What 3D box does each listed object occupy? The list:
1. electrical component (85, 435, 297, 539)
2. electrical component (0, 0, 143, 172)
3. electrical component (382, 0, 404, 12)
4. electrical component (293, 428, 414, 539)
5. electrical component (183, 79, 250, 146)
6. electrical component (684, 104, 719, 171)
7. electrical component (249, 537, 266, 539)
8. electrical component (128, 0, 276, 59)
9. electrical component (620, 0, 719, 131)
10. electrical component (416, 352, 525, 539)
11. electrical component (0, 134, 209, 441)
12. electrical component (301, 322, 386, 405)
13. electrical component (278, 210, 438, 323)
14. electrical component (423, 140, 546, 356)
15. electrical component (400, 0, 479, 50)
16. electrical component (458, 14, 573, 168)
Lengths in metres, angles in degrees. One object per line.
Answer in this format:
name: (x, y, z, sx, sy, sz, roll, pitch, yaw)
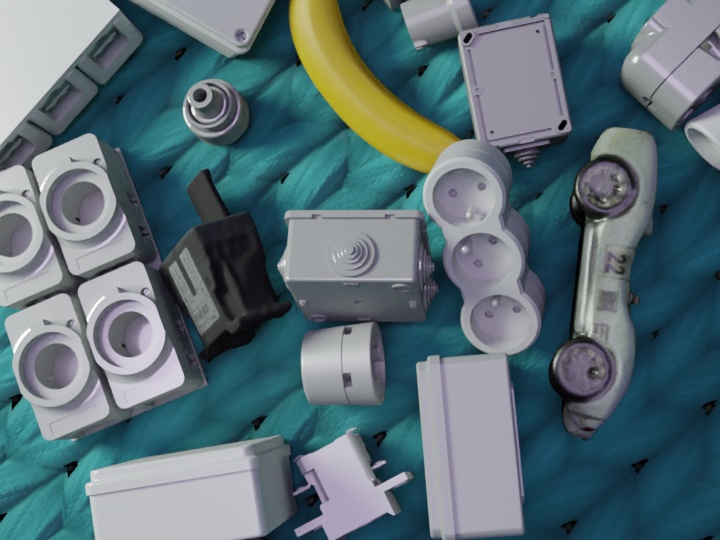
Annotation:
electrical component: (-0.104, 0.145, 0.691, 0.109, 0.109, 0.056, -10, 84, 6)
electrical component: (-0.242, -0.146, 0.773, 0.089, 0.062, 0.150, 41, 89, 11)
electrical component: (-0.005, -0.267, 0.743, 0.062, 0.089, 0.150, -39, 79, 1)
electrical component: (-0.008, 0.143, 0.712, 0.081, 0.042, 0.063, -28, 78, 3)
electrical component: (-0.103, -0.113, 0.749, 0.043, 0.062, 0.043, -1, 82, 8)
electrical component: (0.250, -0.098, 0.708, 0.055, 0.045, 0.045, -41, 79, 0)
electrical component: (-0.054, 0.238, 0.697, 0.109, 0.056, 0.108, 14, 84, 10)
electrical component: (-0.106, -0.221, 0.749, 0.109, 0.056, 0.108, 28, 86, -16)
electrical component: (0.221, -0.148, 0.714, 0.095, 0.053, 0.059, -45, 79, 0)
electrical component: (0.069, 0.109, 0.672, 0.056, 0.108, 0.108, -5, 81, 5)
electrical component: (-0.193, 0.012, 0.745, 0.105, 0.060, 0.186, -23, 80, 4)
electrical component: (-0.011, 0.064, 0.717, 0.047, 0.055, 0.055, -5, 82, 11)
electrical component: (0.000, 0.000, 0.702, 0.100, 0.099, 0.048, 0, 70, 8)
electrical component: (0.086, -0.020, 0.706, 0.052, 0.073, 0.138, -12, 110, 19)
electrical component: (0.055, -0.177, 0.749, 0.046, 0.040, 0.040, -19, 80, 10)
electrical component: (0.105, -0.115, 0.725, 0.062, 0.061, 0.096, -11, 88, 6)
